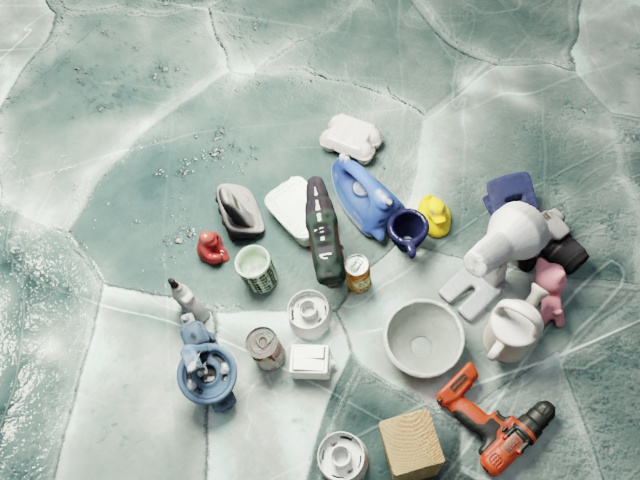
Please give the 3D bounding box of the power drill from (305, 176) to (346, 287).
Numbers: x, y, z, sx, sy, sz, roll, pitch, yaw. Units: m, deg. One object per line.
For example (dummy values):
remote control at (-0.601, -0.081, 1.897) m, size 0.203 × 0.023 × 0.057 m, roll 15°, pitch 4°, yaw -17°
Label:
power drill at (0.011, 0.004, 1.246) m, size 0.075 × 0.209 × 0.229 m, roll -11°, pitch 62°, yaw 2°

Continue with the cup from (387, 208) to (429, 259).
cup at (0.200, 0.000, 1.289) m, size 0.091 × 0.095 × 0.117 m, roll -7°, pitch 62°, yaw 4°

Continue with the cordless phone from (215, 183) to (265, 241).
cordless phone at (-0.201, -0.092, 1.336) m, size 0.094 × 0.185 × 0.147 m, roll -23°, pitch 62°, yaw -5°

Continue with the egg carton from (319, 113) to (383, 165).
egg carton at (0.079, -0.256, 1.451) m, size 0.150 × 0.069 × 0.107 m, roll 22°, pitch 68°, yaw 18°

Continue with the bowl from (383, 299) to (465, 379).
bowl at (0.213, 0.211, 1.189) m, size 0.167 × 0.075 × 0.167 m, roll -3°, pitch 62°, yaw 6°

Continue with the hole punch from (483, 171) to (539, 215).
hole punch at (0.439, -0.091, 1.308) m, size 0.108 × 0.091 × 0.101 m, roll -15°, pitch 62°, yaw -1°

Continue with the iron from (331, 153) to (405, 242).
iron at (0.097, -0.127, 1.341) m, size 0.119 × 0.141 × 0.257 m, roll -35°, pitch 64°, yaw -11°

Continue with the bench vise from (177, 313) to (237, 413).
bench vise at (-0.254, 0.239, 1.152) m, size 0.121 × 0.220 × 0.207 m, roll -42°, pitch 65°, yaw -14°

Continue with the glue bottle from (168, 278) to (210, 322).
glue bottle at (-0.294, 0.122, 1.244) m, size 0.078 × 0.173 × 0.037 m, roll 33°, pitch 71°, yaw 22°

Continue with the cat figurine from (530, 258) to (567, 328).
cat figurine at (0.480, 0.105, 1.186) m, size 0.067 × 0.118 × 0.128 m, roll -3°, pitch 62°, yaw 6°

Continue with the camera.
camera at (0.500, 0.014, 1.240) m, size 0.143 × 0.101 × 0.136 m, roll -35°, pitch 64°, yaw -11°

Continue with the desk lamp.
desk lamp at (0.356, 0.043, 1.179) m, size 0.203 × 0.214 × 0.117 m, roll -41°, pitch 65°, yaw -13°

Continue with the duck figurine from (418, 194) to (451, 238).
duck figurine at (0.264, -0.068, 1.321) m, size 0.077 × 0.086 × 0.104 m, roll -15°, pitch 62°, yaw -1°

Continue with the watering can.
watering can at (0.385, 0.161, 1.126) m, size 0.100 × 0.194 × 0.173 m, roll 14°, pitch 65°, yaw 14°

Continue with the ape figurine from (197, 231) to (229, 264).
ape figurine at (-0.257, 0.011, 1.343) m, size 0.076 × 0.092 × 0.078 m, roll 5°, pitch 63°, yaw 10°
